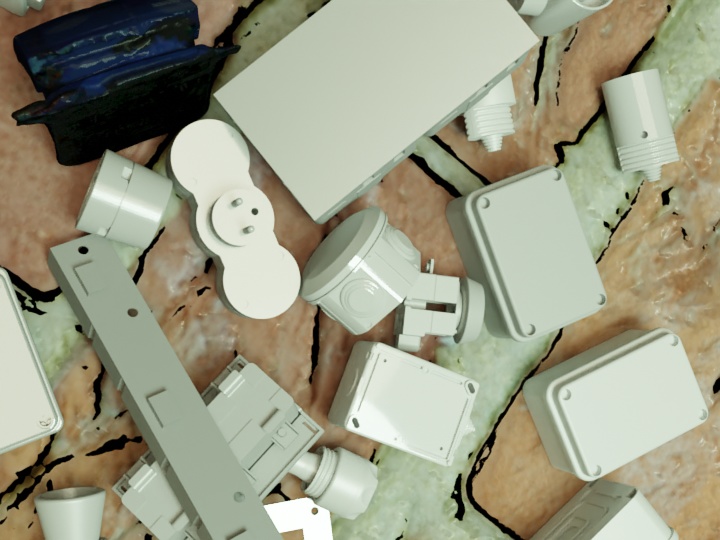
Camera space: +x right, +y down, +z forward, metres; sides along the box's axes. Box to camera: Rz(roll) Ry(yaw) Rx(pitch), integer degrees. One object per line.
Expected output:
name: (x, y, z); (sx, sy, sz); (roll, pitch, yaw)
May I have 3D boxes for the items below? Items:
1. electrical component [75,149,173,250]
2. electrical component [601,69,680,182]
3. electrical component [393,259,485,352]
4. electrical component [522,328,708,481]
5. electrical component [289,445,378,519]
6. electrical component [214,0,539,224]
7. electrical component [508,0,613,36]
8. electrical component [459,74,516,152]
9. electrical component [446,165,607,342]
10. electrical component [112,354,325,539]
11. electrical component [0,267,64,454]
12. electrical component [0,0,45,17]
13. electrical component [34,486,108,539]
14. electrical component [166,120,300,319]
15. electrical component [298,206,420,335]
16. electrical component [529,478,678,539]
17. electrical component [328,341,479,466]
electrical component: (-0.153, -0.044, 0.701); (0.047, 0.055, 0.055); (22, 82, -18)
electrical component: (0.213, -0.107, 0.813); (0.043, 0.043, 0.081); (-15, 92, -16)
electrical component: (0.056, 0.027, 0.763); (0.055, 0.048, 0.066); (7, 86, -8)
electrical component: (0.188, 0.097, 0.791); (0.113, 0.057, 0.078); (-24, 94, -16)
electrical component: (-0.022, 0.141, 0.737); (0.062, 0.043, 0.043); (27, 81, -12)
electrical component: (0.011, -0.129, 0.724); (0.186, 0.060, 0.105); (-39, 87, -1)
electrical component: (0.133, -0.201, 0.776); (0.079, 0.077, 0.043); (4, 87, -15)
electrical component: (0.090, -0.126, 0.779); (0.043, 0.043, 0.081); (-11, 91, -16)
electrical component: (0.120, -0.012, 0.776); (0.078, 0.057, 0.113); (-21, 94, -16)
electrical component: (-0.094, 0.121, 0.700); (0.079, 0.063, 0.121); (40, 77, 14)
electrical component: (-0.254, 0.066, 0.666); (0.109, 0.056, 0.108); (-21, 94, -16)
electrical component: (-0.219, -0.207, 0.683); (0.061, 0.062, 0.096); (29, 80, -13)
electrical component: (-0.184, 0.170, 0.689); (0.045, 0.045, 0.055); (-4, 89, -16)
electrical component: (-0.082, -0.033, 0.710); (0.052, 0.074, 0.138); (-24, 94, -15)
electrical component: (0.000, 0.000, 0.730); (0.051, 0.080, 0.080); (42, 78, -17)
electrical component: (0.164, 0.210, 0.770); (0.113, 0.078, 0.057); (-40, 96, -14)
electrical component: (0.034, 0.093, 0.745); (0.096, 0.061, 0.061); (22, 82, -14)
